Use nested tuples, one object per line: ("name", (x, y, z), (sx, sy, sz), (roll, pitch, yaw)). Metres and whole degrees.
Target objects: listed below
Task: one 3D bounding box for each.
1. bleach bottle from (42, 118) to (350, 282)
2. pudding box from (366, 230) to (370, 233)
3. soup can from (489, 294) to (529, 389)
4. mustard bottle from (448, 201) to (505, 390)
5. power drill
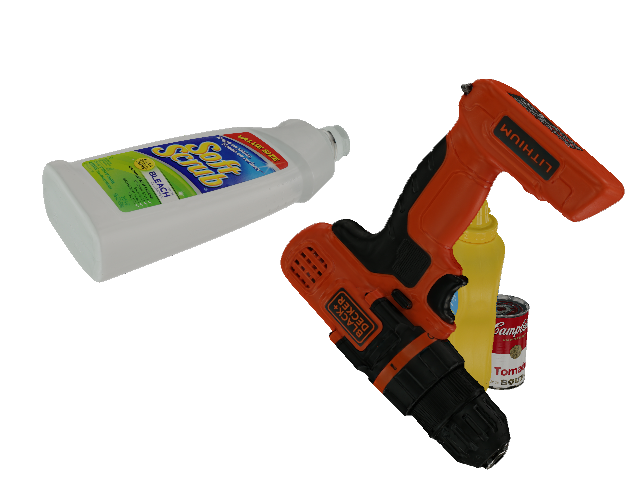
("bleach bottle", (-0.089, -0.051, 0.867), (0.250, 0.068, 0.103), (-22, 53, -29))
("pudding box", (0.041, 0.027, 1.484), (0.113, 0.039, 0.090), (-16, 27, -23))
("soup can", (0.225, 0.127, 1.340), (0.068, 0.102, 0.068), (-1, 19, 0))
("mustard bottle", (0.138, 0.046, 1.000), (0.058, 0.192, 0.096), (-1, 32, -3))
("power drill", (0.086, 0.015, 0.626), (0.184, 0.188, 0.057), (46, 19, 17))
